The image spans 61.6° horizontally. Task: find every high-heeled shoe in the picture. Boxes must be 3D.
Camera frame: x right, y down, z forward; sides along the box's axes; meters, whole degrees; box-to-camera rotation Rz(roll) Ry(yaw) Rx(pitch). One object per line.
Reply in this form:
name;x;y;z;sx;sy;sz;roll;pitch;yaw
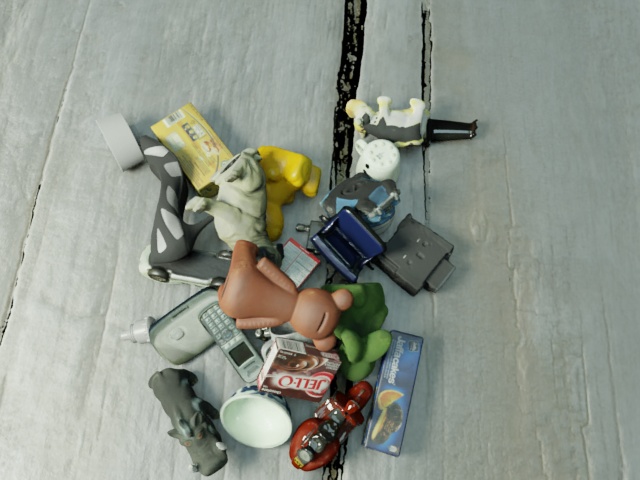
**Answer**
high-heeled shoe;-0.298;-0.073;0.971;0.145;0.086;0.249;-36;74;-22

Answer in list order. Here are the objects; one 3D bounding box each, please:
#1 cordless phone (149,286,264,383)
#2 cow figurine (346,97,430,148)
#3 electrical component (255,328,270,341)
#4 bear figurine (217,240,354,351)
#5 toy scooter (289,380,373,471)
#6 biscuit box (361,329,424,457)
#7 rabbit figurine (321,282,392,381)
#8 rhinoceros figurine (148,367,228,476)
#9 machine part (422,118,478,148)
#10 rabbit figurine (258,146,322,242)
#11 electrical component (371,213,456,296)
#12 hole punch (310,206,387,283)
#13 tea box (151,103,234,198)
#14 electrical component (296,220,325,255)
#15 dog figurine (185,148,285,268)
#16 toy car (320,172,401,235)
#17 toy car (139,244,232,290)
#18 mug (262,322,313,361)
cordless phone;-0.191;0.188;0.934;0.146;0.088;0.184;-36;83;-11
cow figurine;0.127;-0.229;1.066;0.168;0.068;0.098;8;78;20
electrical component;-0.098;0.128;0.969;0.078;0.045;0.102;22;73;5
bear figurine;-0.056;0.090;0.853;0.196;0.132;0.120;15;104;-14
toy scooter;0.021;0.299;0.869;0.075;0.135;0.184;43;78;10
biscuit box;0.125;0.259;0.921;0.063;0.059;0.202;14;73;4
rabbit figurine;0.071;0.159;0.920;0.121;0.159;0.170;-2;87;-11
rhinoceros figurine;-0.211;0.292;0.883;0.073;0.112;0.190;-32;67;-12
machine part;0.249;-0.223;1.088;0.139;0.039;0.084;-1;64;2
rabbit figurine;-0.095;-0.085;1.006;0.162;0.122;0.173;17;92;8
electrical component;0.180;0.034;0.995;0.134;0.058;0.115;38;78;11
hole punch;0.039;0.017;0.949;0.142;0.116;0.092;44;69;-1
tea box;-0.239;-0.171;1.052;0.098;0.068;0.170;-34;77;-10
electrical component;-0.002;-0.003;1.023;0.094;0.021;0.063;10;73;1
dog figurine;-0.113;-0.043;0.941;0.172;0.121;0.190;-47;111;0
toy car;0.086;-0.056;0.995;0.109;0.102;0.162;-42;32;-24
toy car;-0.230;0.050;0.989;0.202;0.056;0.073;10;66;2
mug;-0.041;0.191;0.916;0.109;0.081;0.107;-30;111;-29
